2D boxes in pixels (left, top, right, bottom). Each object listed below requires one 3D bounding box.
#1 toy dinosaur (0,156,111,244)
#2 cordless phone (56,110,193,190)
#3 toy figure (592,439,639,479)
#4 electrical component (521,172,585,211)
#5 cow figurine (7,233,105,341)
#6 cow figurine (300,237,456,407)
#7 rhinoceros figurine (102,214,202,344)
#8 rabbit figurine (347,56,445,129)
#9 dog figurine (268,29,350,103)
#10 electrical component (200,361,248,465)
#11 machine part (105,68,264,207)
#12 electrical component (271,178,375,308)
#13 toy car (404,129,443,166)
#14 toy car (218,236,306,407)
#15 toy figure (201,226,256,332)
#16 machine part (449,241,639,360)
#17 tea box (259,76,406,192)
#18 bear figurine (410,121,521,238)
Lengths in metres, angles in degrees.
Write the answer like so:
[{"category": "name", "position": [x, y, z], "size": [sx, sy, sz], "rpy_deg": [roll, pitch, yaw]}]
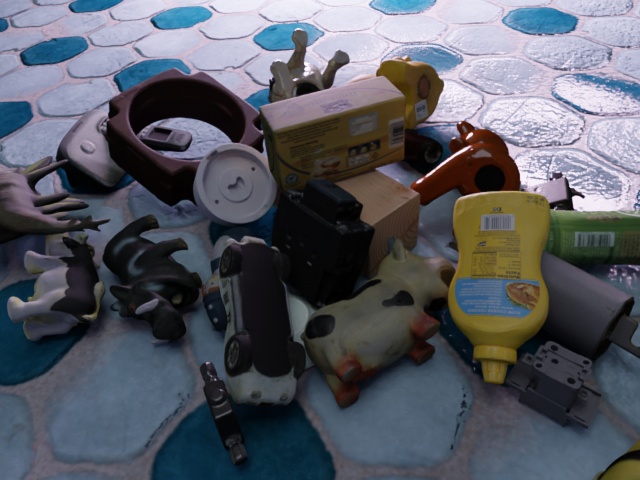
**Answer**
[{"category": "toy dinosaur", "position": [-0.431, -0.045, 0.729], "size": [0.198, 0.104, 0.472], "rpy_deg": [-33, 35, -30]}, {"category": "cordless phone", "position": [-0.310, -0.141, 0.874], "size": [0.184, 0.088, 0.147], "rpy_deg": [6, 43, 4]}, {"category": "toy figure", "position": [0.296, 0.180, 0.434], "size": [0.180, 0.089, 0.082], "rpy_deg": [-26, 39, -18]}, {"category": "electrical component", "position": [0.314, -0.046, 0.720], "size": [0.078, 0.045, 0.102], "rpy_deg": [-21, 32, 27]}, {"category": "cow figurine", "position": [-0.316, 0.043, 0.676], "size": [0.098, 0.068, 0.167], "rpy_deg": [-9, 42, -3]}, {"category": "cow figurine", "position": [0.069, 0.076, 0.587], "size": [0.195, 0.085, 0.127], "rpy_deg": [-27, 52, -20]}, {"category": "rhinoceros figurine", "position": [-0.209, 0.046, 0.657], "size": [0.112, 0.073, 0.191], "rpy_deg": [-27, 46, -24]}, {"category": "rabbit figurine", "position": [0.117, -0.265, 0.937], "size": [0.173, 0.121, 0.162], "rpy_deg": [6, 37, 41]}, {"category": "dog figurine", "position": [-0.045, -0.230, 0.910], "size": [0.121, 0.190, 0.172], "rpy_deg": [32, 65, -11]}, {"category": "electrical component", "position": [-0.093, 0.166, 0.516], "size": [0.021, 0.063, 0.094], "rpy_deg": [-19, 45, -15]}, {"category": "machine part", "position": [-0.205, -0.158, 0.827], "size": [0.201, 0.087, 0.201], "rpy_deg": [38, 55, 11]}, {"category": "electrical component", "position": [-0.001, -0.002, 0.635], "size": [0.058, 0.134, 0.115], "rpy_deg": [-11, 34, -45]}, {"category": "toy car", "position": [0.089, -0.144, 0.811], "size": [0.202, 0.053, 0.089], "rpy_deg": [1, 27, -23]}, {"category": "toy car", "position": [-0.066, 0.078, 0.571], "size": [0.073, 0.056, 0.202], "rpy_deg": [11, 45, -26]}, {"category": "toy figure", "position": [-0.112, 0.045, 0.658], "size": [0.058, 0.064, 0.154], "rpy_deg": [21, 38, -11]}, {"category": "machine part", "position": [0.243, 0.053, 0.592], "size": [0.079, 0.079, 0.243], "rpy_deg": [-34, 50, -27]}, {"category": "tea box", "position": [0.017, -0.131, 0.673], "size": [0.170, 0.098, 0.068], "rpy_deg": [-16, 44, -12]}, {"category": "bear figurine", "position": [0.206, -0.091, 0.745], "size": [0.132, 0.120, 0.196], "rpy_deg": [-44, 8, 18]}]
